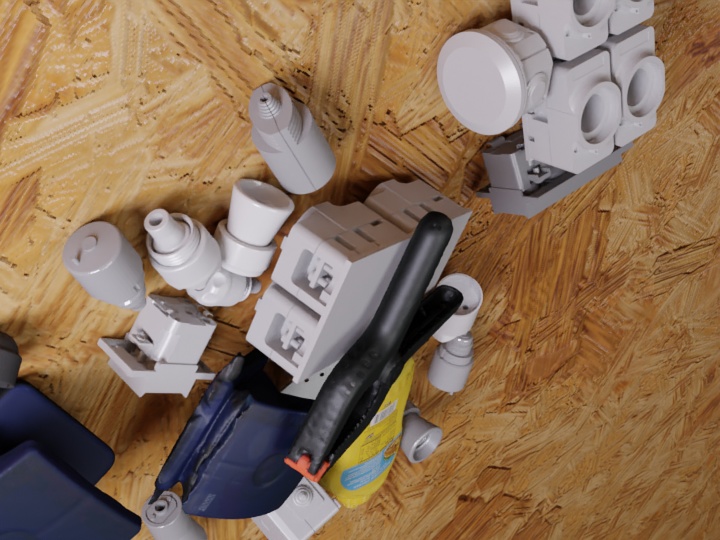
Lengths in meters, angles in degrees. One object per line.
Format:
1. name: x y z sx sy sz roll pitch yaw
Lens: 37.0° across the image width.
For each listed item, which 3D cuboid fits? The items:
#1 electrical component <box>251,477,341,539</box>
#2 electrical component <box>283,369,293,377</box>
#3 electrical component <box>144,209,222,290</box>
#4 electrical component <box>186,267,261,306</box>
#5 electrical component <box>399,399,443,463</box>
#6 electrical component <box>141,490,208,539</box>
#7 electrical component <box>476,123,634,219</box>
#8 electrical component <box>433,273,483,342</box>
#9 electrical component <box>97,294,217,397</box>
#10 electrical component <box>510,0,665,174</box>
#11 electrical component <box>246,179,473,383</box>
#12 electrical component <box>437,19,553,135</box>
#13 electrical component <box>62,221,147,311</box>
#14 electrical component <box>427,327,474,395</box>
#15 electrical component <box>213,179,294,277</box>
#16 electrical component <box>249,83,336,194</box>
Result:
1. electrical component: -0.063 0.208 0.952 0.061 0.061 0.096 -40 176 -16
2. electrical component: -0.055 0.063 0.876 0.035 0.035 0.061 -26 143 -32
3. electrical component: -0.121 -0.017 0.710 0.043 0.043 0.062 -44 145 -9
4. electrical component: -0.095 0.009 0.775 0.061 0.035 0.035 7 117 -55
5. electrical component: 0.048 0.159 1.074 0.045 0.055 0.045 -31 143 -27
6. electrical component: -0.158 0.215 0.900 0.044 0.044 0.065 -37 140 -20
7. electrical component: 0.168 -0.101 0.945 0.121 0.079 0.063 -30 113 -28
8. electrical component: 0.088 0.039 1.010 0.043 0.043 0.081 -38 163 -18
9. electrical component: -0.138 0.052 0.760 0.081 0.042 0.063 9 112 -54
10. electrical component: 0.181 -0.182 0.844 0.105 0.060 0.186 -31 127 -28
11. electrical component: 0.000 0.000 0.820 0.186 0.060 0.105 -24 144 -56
12. electrical component: 0.102 -0.147 0.813 0.051 0.080 0.080 -31 143 -36
13. electrical component: -0.158 0.002 0.687 0.040 0.040 0.078 -42 147 -12
14. electrical component: 0.094 0.085 1.070 0.040 0.040 0.078 -16 134 -41
15. electrical component: -0.076 -0.029 0.749 0.045 0.045 0.055 -3 125 -49
16. electrical component: -0.049 -0.090 0.721 0.043 0.043 0.081 -45 147 -8
